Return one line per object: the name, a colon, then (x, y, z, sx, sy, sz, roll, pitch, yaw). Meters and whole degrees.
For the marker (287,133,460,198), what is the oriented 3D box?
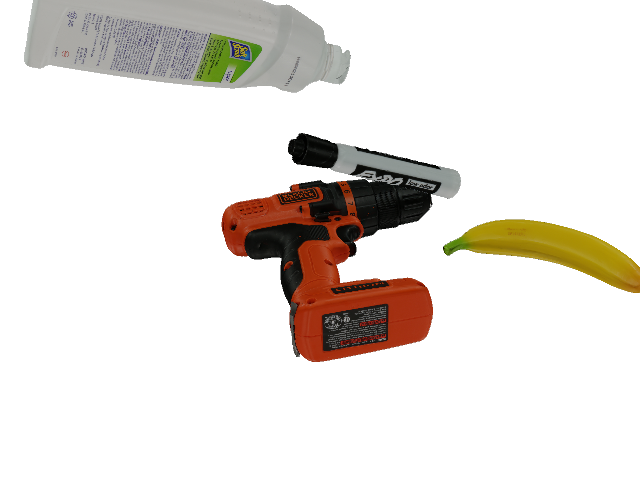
marker: (0.034, -0.046, 0.653, 0.120, 0.020, 0.020, 11, -6, -31)

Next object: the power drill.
power drill: (0.025, 0.013, 0.859, 0.184, 0.057, 0.188, -12, 33, -10)

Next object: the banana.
banana: (0.224, 0.012, 1.041, 0.198, 0.037, 0.069, 10, 47, 24)

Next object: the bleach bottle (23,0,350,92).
bleach bottle: (-0.101, -0.160, 0.850, 0.250, 0.068, 0.103, 10, -30, -16)
